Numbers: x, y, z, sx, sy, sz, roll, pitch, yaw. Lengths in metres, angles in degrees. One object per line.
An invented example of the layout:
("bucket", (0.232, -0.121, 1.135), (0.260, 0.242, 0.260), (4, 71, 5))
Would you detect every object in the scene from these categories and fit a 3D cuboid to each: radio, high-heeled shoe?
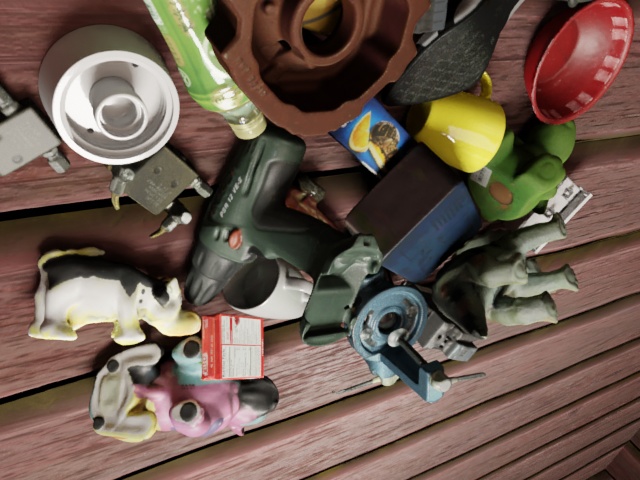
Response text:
("radio", (0.126, -0.021, 0.677), (0.131, 0.073, 0.229), (-44, 156, 9))
("high-heeled shoe", (0.159, -0.252, 0.570), (0.249, 0.145, 0.086), (-26, 141, 28))

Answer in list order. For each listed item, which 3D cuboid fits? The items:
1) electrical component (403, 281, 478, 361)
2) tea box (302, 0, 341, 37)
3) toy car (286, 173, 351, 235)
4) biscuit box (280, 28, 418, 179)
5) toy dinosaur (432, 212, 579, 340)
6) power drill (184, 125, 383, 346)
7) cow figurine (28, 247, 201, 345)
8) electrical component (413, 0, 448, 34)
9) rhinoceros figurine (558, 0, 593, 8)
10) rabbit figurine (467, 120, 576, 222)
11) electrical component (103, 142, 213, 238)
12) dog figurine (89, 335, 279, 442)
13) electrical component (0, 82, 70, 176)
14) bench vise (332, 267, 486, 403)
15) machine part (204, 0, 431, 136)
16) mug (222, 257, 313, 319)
("electrical component", (0.189, 0.132, 0.857), (0.115, 0.134, 0.058), (18, 114, -40))
("tea box", (0.012, -0.262, 0.440), (0.098, 0.068, 0.169), (2, 125, -37))
("toy car", (-0.001, -0.002, 0.671), (0.089, 0.053, 0.202), (-43, 137, 1))
("biscuit box", (0.025, -0.136, 0.562), (0.059, 0.063, 0.202), (-48, 138, 10))
("toy dinosaur", (0.228, 0.058, 0.739), (0.192, 0.131, 0.405), (-22, 174, 42))
("power drill", (-0.046, 0.016, 0.542), (0.086, 0.208, 0.232), (7, 114, -44))
("cow figurine", (-0.206, 0.059, 0.563), (0.167, 0.068, 0.098), (7, 79, -36))
("electrical component", (0.088, -0.233, 0.515), (0.119, 0.075, 0.047), (-21, 134, -22))
("rhinoceros figurine", (0.346, -0.314, 0.594), (0.190, 0.112, 0.073), (-18, 133, -10))
("rabbit figurine", (0.299, -0.101, 0.748), (0.170, 0.121, 0.158), (-39, 144, -22))
("electrical component", (-0.158, -0.051, 0.522), (0.078, 0.045, 0.102), (-36, 138, 0))
("dog figurine", (-0.161, 0.206, 0.699), (0.192, 0.108, 0.219), (-12, 154, 10))
("electrical component", (-0.255, -0.083, 0.445), (0.063, 0.021, 0.093), (-33, 138, -6))
("bench vise", (0.104, 0.152, 0.753), (0.129, 0.241, 0.223), (-12, 116, -22))
("machine part", (-0.001, -0.171, 0.415), (0.179, 0.056, 0.179), (-20, 136, -21))
("mug", (-0.047, 0.059, 0.660), (0.110, 0.081, 0.107), (-4, 159, 25))
